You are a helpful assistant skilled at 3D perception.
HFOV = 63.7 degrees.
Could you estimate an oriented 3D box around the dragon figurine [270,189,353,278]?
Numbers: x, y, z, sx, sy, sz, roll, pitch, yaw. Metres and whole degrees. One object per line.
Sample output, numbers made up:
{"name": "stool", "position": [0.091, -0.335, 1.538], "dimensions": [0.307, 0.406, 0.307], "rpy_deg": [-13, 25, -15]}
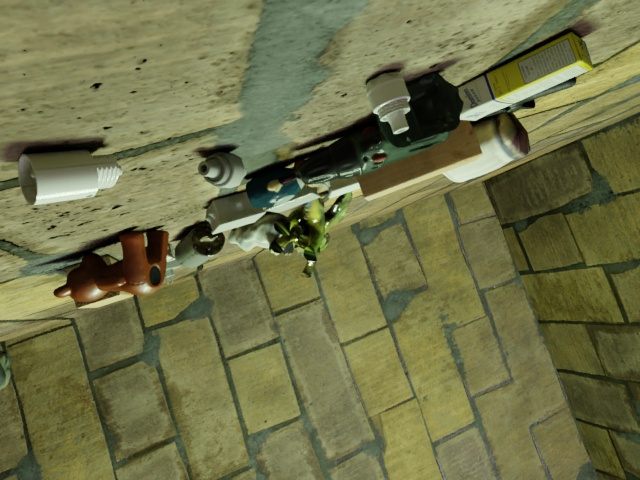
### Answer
{"name": "dragon figurine", "position": [0.004, -0.063, 1.244], "dimensions": [0.247, 0.123, 0.401], "rpy_deg": [-50, 169, -36]}

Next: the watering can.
{"name": "watering can", "position": [0.297, -0.178, 1.050], "dimensions": [0.222, 0.104, 0.350], "rpy_deg": [-23, 175, 36]}

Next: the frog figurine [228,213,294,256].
{"name": "frog figurine", "position": [-0.154, -0.023, 1.343], "dimensions": [0.160, 0.121, 0.139], "rpy_deg": [18, -157, 23]}
